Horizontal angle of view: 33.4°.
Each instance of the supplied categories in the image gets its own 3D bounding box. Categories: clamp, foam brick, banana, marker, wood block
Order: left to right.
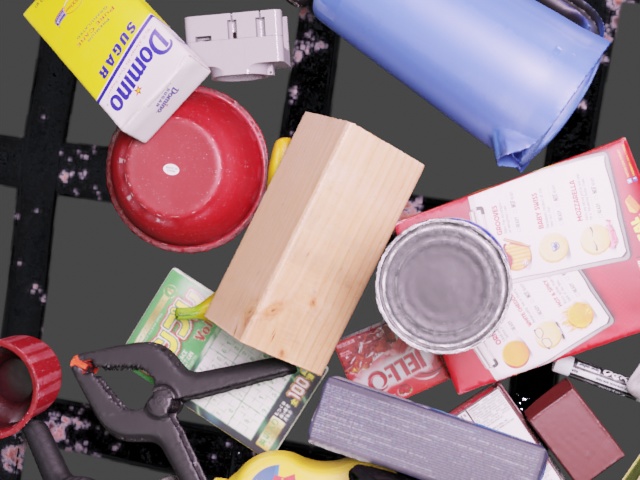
[{"bbox_3d":[-0.245,0.260,1.004,0.172,0.039,0.120,31,108,38],"label":"clamp"},{"bbox_3d":[-0.133,0.145,0.989,0.210,0.036,0.164,29,81,18],"label":"clamp"},{"bbox_3d":[-0.056,0.004,0.990,0.069,0.037,0.198,31,89,-31],"label":"banana"},{"bbox_3d":[-0.006,0.001,0.942,0.090,0.091,0.206,27,89,-30],"label":"wood block"},{"bbox_3d":[0.227,0.173,0.961,0.051,0.053,0.078,-37,87,7],"label":"foam brick"},{"bbox_3d":[0.271,0.131,0.970,0.121,0.020,0.020,20,94,6],"label":"marker"}]

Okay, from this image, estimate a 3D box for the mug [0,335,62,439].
[{"bbox_3d":[-0.307,0.139,1.014,0.117,0.081,0.093,-21,89,7],"label":"mug"}]

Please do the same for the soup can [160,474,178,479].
[{"bbox_3d":[-0.143,0.282,1.004,0.068,0.068,0.102,-27,89,7],"label":"soup can"}]

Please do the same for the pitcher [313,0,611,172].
[{"bbox_3d":[0.124,-0.185,0.934,0.243,0.149,0.145,35,111,8],"label":"pitcher"}]

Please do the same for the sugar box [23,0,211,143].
[{"bbox_3d":[-0.188,-0.181,0.978,0.093,0.048,0.176,-47,63,8],"label":"sugar box"}]

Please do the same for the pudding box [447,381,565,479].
[{"bbox_3d":[0.158,0.200,0.978,0.090,0.039,0.113,-35,85,8],"label":"pudding box"}]

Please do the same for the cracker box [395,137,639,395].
[{"bbox_3d":[0.195,0.023,0.951,0.214,0.072,0.164,-21,88,9],"label":"cracker box"}]

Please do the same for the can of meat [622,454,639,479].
[{"bbox_3d":[0.316,0.230,0.950,0.084,0.057,0.102,33,95,8],"label":"can of meat"}]

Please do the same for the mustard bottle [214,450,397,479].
[{"bbox_3d":[-0.025,0.245,0.989,0.191,0.058,0.096,2,90,5],"label":"mustard bottle"}]

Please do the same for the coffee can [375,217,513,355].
[{"bbox_3d":[0.102,0.033,0.858,0.103,0.140,0.103,0,91,9],"label":"coffee can"}]

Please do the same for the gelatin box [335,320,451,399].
[{"bbox_3d":[0.067,0.111,0.990,0.089,0.030,0.073,-24,89,8],"label":"gelatin box"}]

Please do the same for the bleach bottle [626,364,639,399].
[{"bbox_3d":[0.395,0.174,0.926,0.251,0.068,0.102,41,70,3],"label":"bleach bottle"}]

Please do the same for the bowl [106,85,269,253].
[{"bbox_3d":[-0.131,-0.067,0.998,0.162,0.055,0.162,0,92,8],"label":"bowl"}]

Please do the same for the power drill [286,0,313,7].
[{"bbox_3d":[-0.035,-0.329,0.959,0.187,0.057,0.184,32,88,-10],"label":"power drill"}]
